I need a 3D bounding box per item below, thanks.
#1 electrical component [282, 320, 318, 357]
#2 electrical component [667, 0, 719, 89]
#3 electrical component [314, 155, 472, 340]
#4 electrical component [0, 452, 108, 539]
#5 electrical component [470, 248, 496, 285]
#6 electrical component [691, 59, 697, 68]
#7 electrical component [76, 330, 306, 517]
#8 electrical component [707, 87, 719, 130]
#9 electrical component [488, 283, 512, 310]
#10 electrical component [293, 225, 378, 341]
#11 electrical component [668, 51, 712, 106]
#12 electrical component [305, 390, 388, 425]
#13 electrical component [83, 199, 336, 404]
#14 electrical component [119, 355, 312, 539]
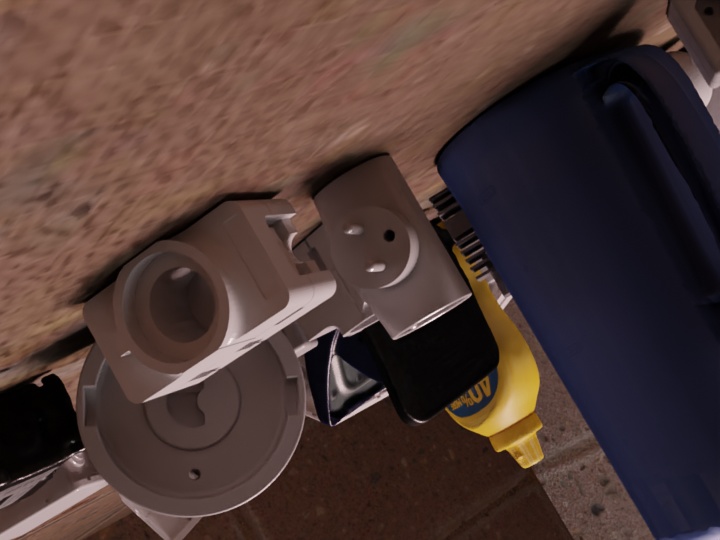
[{"bbox_3d":[-0.064,0.042,0.672,0.066,0.047,0.077,-31,173,7],"label":"electrical component"},{"bbox_3d":[0.199,-0.129,0.554,0.066,0.047,0.077,-30,173,11],"label":"electrical component"},{"bbox_3d":[0.010,-0.010,0.492,0.043,0.077,0.079,-32,172,15],"label":"electrical component"},{"bbox_3d":[-0.222,0.144,0.730,0.100,0.048,0.100,-31,173,3],"label":"electrical component"},{"bbox_3d":[0.117,-0.039,0.806,0.062,0.061,0.096,-34,180,27],"label":"electrical component"},{"bbox_3d":[0.228,-0.138,0.634,0.078,0.040,0.040,-27,172,-21],"label":"electrical component"},{"bbox_3d":[-0.085,0.066,0.538,0.108,0.108,0.060,-29,179,-13],"label":"electrical component"},{"bbox_3d":[0.231,-0.116,0.711,0.096,0.061,0.062,-36,171,39],"label":"electrical component"},{"bbox_3d":[0.095,0.004,0.945,0.042,0.081,0.064,-53,-158,-1],"label":"electrical component"},{"bbox_3d":[0.000,0.000,0.605,0.050,0.055,0.089,-24,170,-43],"label":"electrical component"},{"bbox_3d":[0.179,-0.105,0.648,0.055,0.045,0.045,-26,172,-35],"label":"electrical component"},{"bbox_3d":[-0.030,0.092,0.983,0.100,0.048,0.100,17,-156,34],"label":"electrical component"},{"bbox_3d":[-0.066,0.013,0.455,0.089,0.050,0.056,-33,172,21],"label":"electrical component"},{"bbox_3d":[-0.092,0.109,0.782,0.186,0.060,0.105,-47,178,-18],"label":"electrical component"}]
